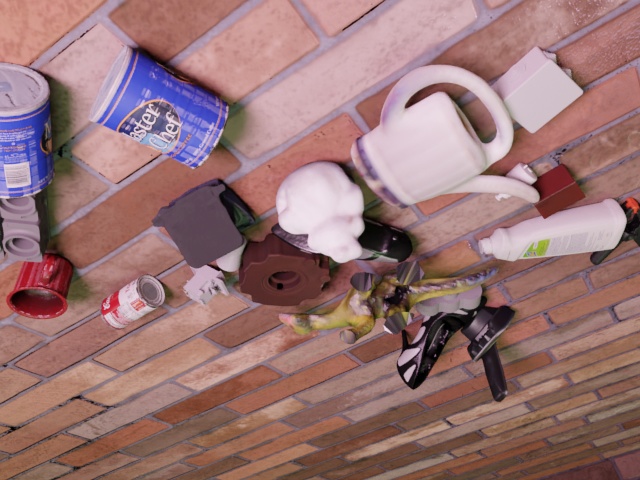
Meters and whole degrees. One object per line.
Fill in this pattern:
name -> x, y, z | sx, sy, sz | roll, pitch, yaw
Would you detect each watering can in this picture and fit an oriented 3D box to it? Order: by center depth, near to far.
watering can -> 0.190, -0.113, 0.778 | 0.222, 0.106, 0.342 | -27, 135, 25

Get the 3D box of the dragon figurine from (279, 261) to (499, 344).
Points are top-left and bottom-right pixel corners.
dragon figurine -> 0.124, 0.123, 1.021 | 0.411, 0.123, 0.240 | -10, 171, -10

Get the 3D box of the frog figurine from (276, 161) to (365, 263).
frog figurine -> 0.002, -0.040, 0.790 | 0.137, 0.163, 0.120 | -11, 136, 2
